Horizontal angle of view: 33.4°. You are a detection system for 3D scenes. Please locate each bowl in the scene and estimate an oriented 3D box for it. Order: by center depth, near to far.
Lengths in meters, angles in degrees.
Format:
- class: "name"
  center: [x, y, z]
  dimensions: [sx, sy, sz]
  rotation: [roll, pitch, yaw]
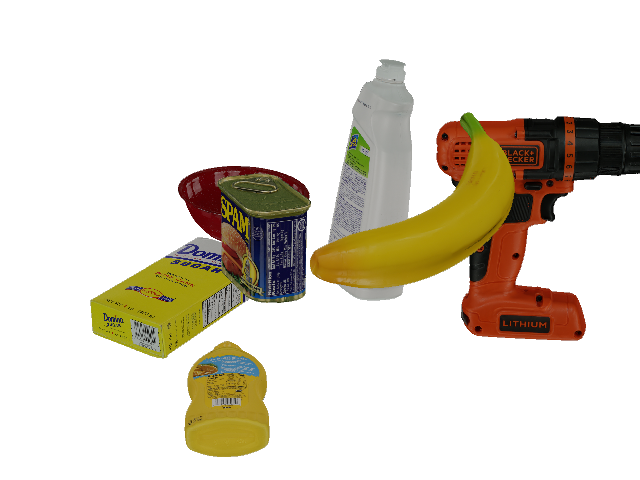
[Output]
- class: "bowl"
  center: [-0.096, -0.038, 1.317]
  dimensions: [0.162, 0.055, 0.162]
  rotation: [4, 25, -2]

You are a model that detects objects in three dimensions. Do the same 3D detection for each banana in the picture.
- class: "banana"
  center: [0.072, -0.015, 0.666]
  dimensions: [0.070, 0.037, 0.197]
  rotation: [29, 44, 20]

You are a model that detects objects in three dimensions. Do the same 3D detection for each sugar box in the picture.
- class: "sugar box"
  center: [-0.141, 0.054, 1.095]
  dimensions: [0.093, 0.048, 0.175]
  rotation: [16, 32, 27]

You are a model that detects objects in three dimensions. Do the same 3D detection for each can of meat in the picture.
- class: "can of meat"
  center: [-0.049, -0.002, 0.911]
  dimensions: [0.057, 0.084, 0.102]
  rotation: [-8, 23, -23]

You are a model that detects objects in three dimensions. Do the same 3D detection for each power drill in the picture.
- class: "power drill"
  center: [0.189, -0.012, 0.894]
  dimensions: [0.184, 0.188, 0.057]
  rotation: [2, 17, 10]

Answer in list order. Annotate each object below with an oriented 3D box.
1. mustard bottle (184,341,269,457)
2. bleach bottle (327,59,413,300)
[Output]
- class: "mustard bottle"
  center: [-0.112, 0.179, 1.284]
  dimensions: [0.096, 0.058, 0.191]
  rotation: [-3, 28, -3]
- class: "bleach bottle"
  center: [0.063, -0.068, 1.161]
  dimensions: [0.068, 0.251, 0.103]
  rotation: [-3, 23, -29]
